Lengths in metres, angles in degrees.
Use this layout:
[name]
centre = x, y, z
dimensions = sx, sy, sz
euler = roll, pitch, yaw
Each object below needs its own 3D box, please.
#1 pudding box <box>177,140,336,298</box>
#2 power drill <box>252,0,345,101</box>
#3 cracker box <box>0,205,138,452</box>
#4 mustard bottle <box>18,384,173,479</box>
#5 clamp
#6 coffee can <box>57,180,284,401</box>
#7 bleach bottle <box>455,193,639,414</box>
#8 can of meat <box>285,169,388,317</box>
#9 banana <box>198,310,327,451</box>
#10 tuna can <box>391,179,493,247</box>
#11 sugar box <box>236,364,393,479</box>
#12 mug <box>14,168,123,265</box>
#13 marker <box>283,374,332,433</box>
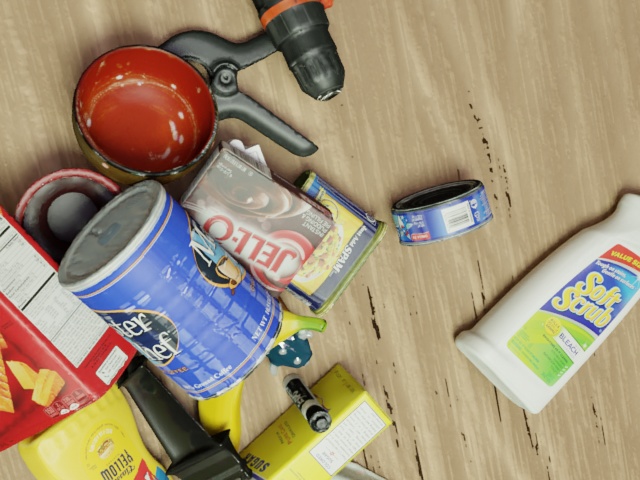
[pudding box]
centre = -0.058, -0.014, 0.861
dimensions = 0.113, 0.039, 0.090
euler = 34, 104, -14
[power drill]
centre = 0.032, -0.223, 0.881
dimensions = 0.187, 0.057, 0.184
euler = -23, 84, -13
[cracker box]
centre = -0.272, 0.057, 0.817
dimensions = 0.164, 0.072, 0.213
euler = -28, 111, 37
[mustard bottle]
centre = -0.170, 0.221, 0.910
dimensions = 0.096, 0.058, 0.191
euler = -43, 111, -44
[clamp]
centre = -0.074, -0.144, 0.898
dimensions = 0.171, 0.039, 0.120
euler = 11, 84, -14
[coffee can]
centre = -0.110, 0.039, 0.803
dimensions = 0.103, 0.103, 0.140
euler = -46, 117, -4
[bleach bottle]
centre = 0.246, 0.038, 0.996
dimensions = 0.102, 0.068, 0.251
euler = 45, 84, -16
[can of meat]
centre = -0.006, 0.001, 0.928
dimensions = 0.084, 0.057, 0.102
euler = 37, 88, -14
[banana]
centre = -0.067, 0.117, 0.900
dimensions = 0.069, 0.037, 0.198
euler = 38, 129, 6
[tuna can]
centre = 0.106, -0.025, 0.937
dimensions = 0.086, 0.086, 0.034
euler = -20, 102, -11
[sugar box]
centre = -0.026, 0.191, 0.933
dimensions = 0.176, 0.093, 0.048
euler = -40, 105, -6
[mug]
centre = -0.188, -0.014, 0.866
dimensions = 0.117, 0.081, 0.093
euler = 3, 98, -14
[marker]
centre = -0.011, 0.139, 0.914
dimensions = 0.020, 0.121, 0.020
euler = -2, 98, -13
